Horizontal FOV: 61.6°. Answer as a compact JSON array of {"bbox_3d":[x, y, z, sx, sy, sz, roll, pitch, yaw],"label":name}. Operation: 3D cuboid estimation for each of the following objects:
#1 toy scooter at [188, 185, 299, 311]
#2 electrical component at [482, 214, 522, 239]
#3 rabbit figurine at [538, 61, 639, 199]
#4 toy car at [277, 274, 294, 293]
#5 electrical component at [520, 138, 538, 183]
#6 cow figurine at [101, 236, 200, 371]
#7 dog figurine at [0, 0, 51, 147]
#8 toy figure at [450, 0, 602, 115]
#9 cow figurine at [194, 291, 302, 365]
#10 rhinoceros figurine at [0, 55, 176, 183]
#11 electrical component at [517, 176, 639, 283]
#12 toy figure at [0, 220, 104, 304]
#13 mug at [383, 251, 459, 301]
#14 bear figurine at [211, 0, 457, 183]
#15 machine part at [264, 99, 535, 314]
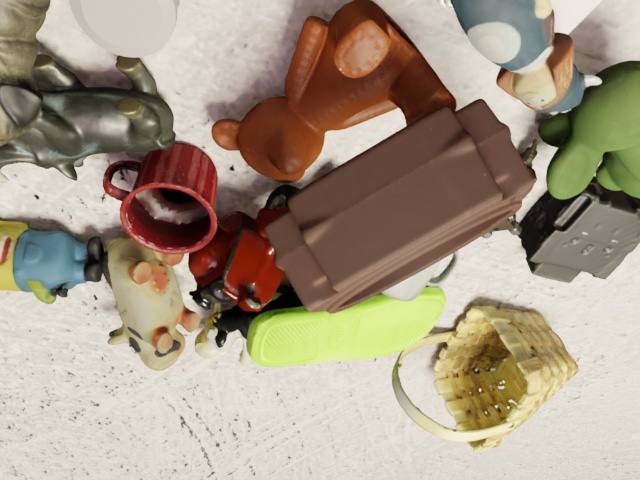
[{"bbox_3d":[-0.086,0.026,0.569,0.075,0.135,0.184,34,138,-30],"label":"toy scooter"},{"bbox_3d":[0.189,-0.025,0.609,0.063,0.021,0.094,-8,154,38],"label":"electrical component"},{"bbox_3d":[0.282,-0.108,0.494,0.170,0.121,0.159,18,154,-38],"label":"rabbit figurine"},{"bbox_3d":[-0.001,-0.002,0.622,0.089,0.053,0.202,12,137,-41],"label":"toy car"},{"bbox_3d":[0.181,-0.077,0.568,0.102,0.045,0.078,8,161,-7],"label":"electrical component"},{"bbox_3d":[-0.215,0.082,0.660,0.127,0.085,0.194,20,130,34],"label":"cow figurine"},{"bbox_3d":[-0.207,-0.168,0.365,0.172,0.121,0.190,-5,112,25],"label":"dog figurine"},{"bbox_3d":[0.154,-0.146,0.408,0.058,0.064,0.154,-46,119,7],"label":"toy figure"},{"bbox_3d":[-0.094,0.111,0.715,0.167,0.068,0.098,-10,128,2],"label":"cow figurine"},{"bbox_3d":[-0.233,-0.107,0.496,0.190,0.073,0.112,-9,156,-5],"label":"rhinoceros figurine"},{"bbox_3d":[0.304,-0.009,0.627,0.115,0.058,0.134,13,131,-12],"label":"electrical component"},{"bbox_3d":[-0.343,0.026,0.615,0.180,0.082,0.089,4,131,-10],"label":"toy figure"},{"bbox_3d":[0.115,0.011,0.622,0.109,0.081,0.107,21,119,-14],"label":"mug"},{"bbox_3d":[-0.002,-0.109,0.471,0.196,0.132,0.120,-40,126,23],"label":"bear figurine"},{"bbox_3d":[0.068,-0.016,0.459,0.201,0.087,0.201,-30,167,6],"label":"machine part"}]
